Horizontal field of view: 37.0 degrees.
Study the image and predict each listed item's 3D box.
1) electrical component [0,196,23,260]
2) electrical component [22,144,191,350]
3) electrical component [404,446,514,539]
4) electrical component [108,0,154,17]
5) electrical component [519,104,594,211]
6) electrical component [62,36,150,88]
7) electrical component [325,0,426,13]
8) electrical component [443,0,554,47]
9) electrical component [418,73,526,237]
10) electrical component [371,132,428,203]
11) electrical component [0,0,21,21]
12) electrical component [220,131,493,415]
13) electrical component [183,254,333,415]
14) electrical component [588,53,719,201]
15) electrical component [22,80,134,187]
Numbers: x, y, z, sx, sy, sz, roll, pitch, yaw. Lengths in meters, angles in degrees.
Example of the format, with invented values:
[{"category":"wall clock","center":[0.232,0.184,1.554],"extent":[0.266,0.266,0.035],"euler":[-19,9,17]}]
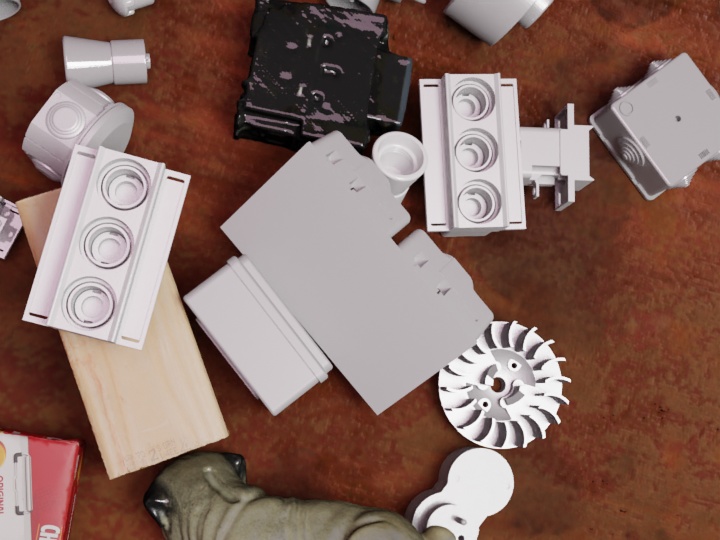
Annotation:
[{"category":"electrical component","center":[-0.296,-0.046,0.806],"extent":[0.081,0.064,0.042],"euler":[26,79,-3]},{"category":"electrical component","center":[-0.169,-0.014,0.726],"extent":[0.079,0.063,0.121],"euler":[15,81,-6]},{"category":"electrical component","center":[0.065,0.195,0.818],"extent":[0.052,0.074,0.138],"euler":[40,80,-1]},{"category":"electrical component","center":[-0.173,-0.232,0.857],"extent":[0.062,0.048,0.048],"euler":[-23,86,-16]},{"category":"electrical component","center":[0.155,-0.092,0.883],"extent":[0.064,0.042,0.081],"euler":[2,82,-6]},{"category":"electrical component","center":[-0.199,-0.163,0.846],"extent":[0.065,0.044,0.044],"euler":[-5,84,-13]},{"category":"electrical component","center":[0.021,-0.243,0.884],"extent":[0.079,0.043,0.077],"euler":[21,81,-5]},{"category":"electrical component","center":[0.125,-0.229,0.866],"extent":[0.060,0.108,0.108],"euler":[40,80,-7]},{"category":"electrical component","center":[0.087,-0.089,0.863],"extent":[0.079,0.063,0.121],"euler":[-2,83,-8]},{"category":"electrical component","center":[0.024,-0.074,0.850],"extent":[0.044,0.065,0.044],"euler":[6,62,-12]},{"category":"electrical component","center":[-0.315,-0.232,0.837],"extent":[0.079,0.043,0.077],"euler":[-18,86,-9]},{"category":"electrical component","center":[0.000,0.000,0.813],"extent":[0.105,0.060,0.186],"euler":[-40,90,32]},{"category":"electrical component","center":[-0.076,0.050,0.801],"extent":[0.056,0.108,0.108],"euler":[-38,89,-8]},{"category":"electrical component","center":[0.256,-0.120,0.896],"extent":[0.100,0.048,0.099],"euler":[-36,89,-10]},{"category":"electrical component","center":[-0.213,-0.100,0.817],"extent":[0.051,0.080,0.080],"euler":[33,80,3]}]
